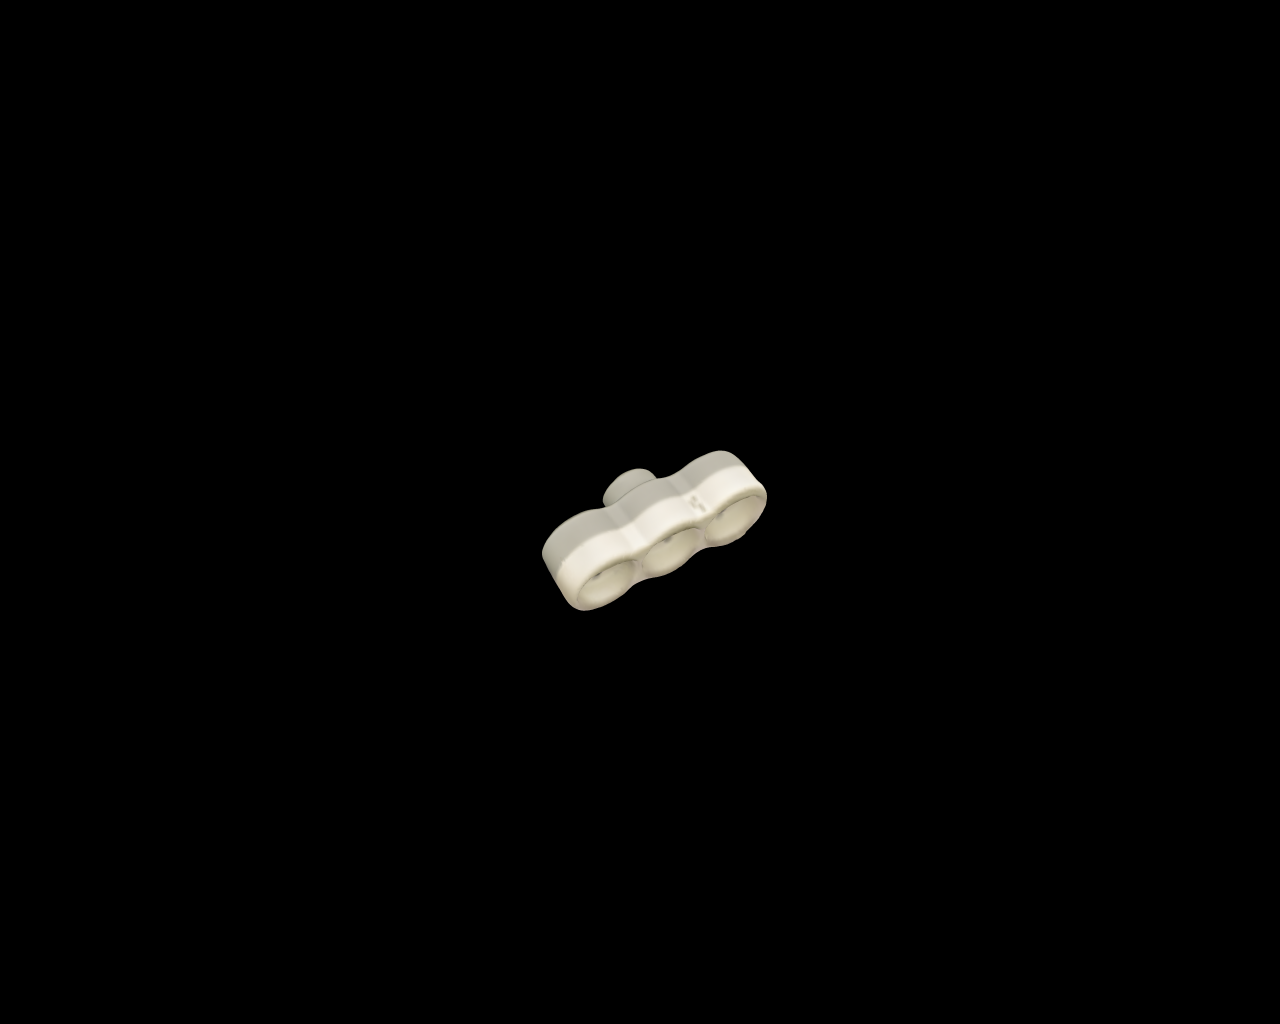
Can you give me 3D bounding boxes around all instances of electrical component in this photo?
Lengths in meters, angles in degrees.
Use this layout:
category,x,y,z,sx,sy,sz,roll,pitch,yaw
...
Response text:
category,x,y,z,sx,sy,sz,roll,pitch,yaw
electrical component,0.001,-0.003,0.650,0.138,0.074,0.052,-26,-30,-16
